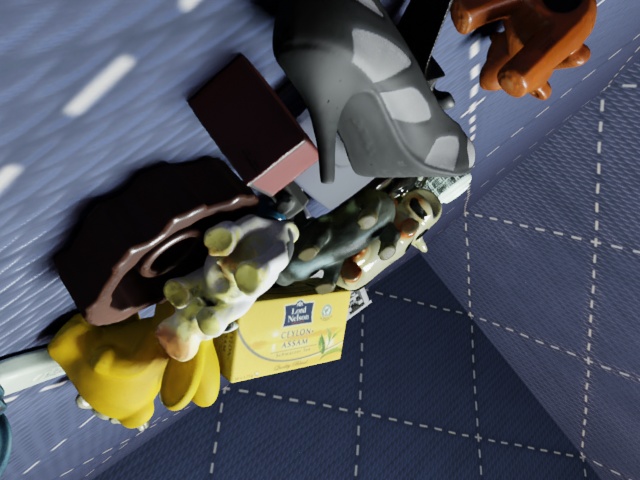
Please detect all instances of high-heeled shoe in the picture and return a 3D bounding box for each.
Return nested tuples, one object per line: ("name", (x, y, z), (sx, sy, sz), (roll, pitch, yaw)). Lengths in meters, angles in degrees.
("high-heeled shoe", (0.056, -0.118, 0.403), (0.086, 0.145, 0.248), (6, -167, 35))

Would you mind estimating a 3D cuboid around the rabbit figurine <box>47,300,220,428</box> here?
("rabbit figurine", (-0.176, 0.111, 0.577), (0.173, 0.162, 0.121), (-41, 158, 4))

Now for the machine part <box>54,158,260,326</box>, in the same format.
("machine part", (-0.139, 0.000, 0.478), (0.179, 0.056, 0.179), (-37, 169, -8))

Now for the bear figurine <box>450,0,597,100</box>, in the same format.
("bear figurine", (0.207, -0.203, 0.581), (0.132, 0.120, 0.196), (-33, 174, -2))

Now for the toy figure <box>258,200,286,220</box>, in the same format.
("toy figure", (-0.093, 0.000, 0.596), (0.057, 0.064, 0.154), (23, 133, -29))

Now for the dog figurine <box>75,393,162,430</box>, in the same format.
("dog figurine", (-0.239, 0.157, 0.764), (0.190, 0.121, 0.172), (-57, 165, 22))

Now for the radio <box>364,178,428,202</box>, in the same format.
("radio", (0.097, -0.095, 0.777), (0.131, 0.073, 0.229), (-35, 170, -8))

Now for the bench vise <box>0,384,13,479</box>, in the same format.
("bench vise", (-0.369, 0.227, 0.476), (0.224, 0.129, 0.240), (-52, 160, -34))

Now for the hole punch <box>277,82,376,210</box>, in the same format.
("hole punch", (0.012, -0.096, 0.479), (0.142, 0.092, 0.115), (-36, 166, 12))

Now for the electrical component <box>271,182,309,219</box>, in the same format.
("electrical component", (-0.040, -0.055, 0.539), (0.021, 0.063, 0.094), (-34, -172, 15))

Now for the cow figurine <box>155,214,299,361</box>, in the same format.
("cow figurine", (-0.090, 0.043, 0.506), (0.167, 0.068, 0.098), (-46, 174, 32))

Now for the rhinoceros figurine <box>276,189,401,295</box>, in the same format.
("rhinoceros figurine", (-0.001, -0.002, 0.622), (0.190, 0.112, 0.073), (-26, 129, 15))

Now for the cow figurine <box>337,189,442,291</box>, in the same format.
("cow figurine", (0.091, -0.002, 0.741), (0.195, 0.085, 0.127), (-37, 163, -15))

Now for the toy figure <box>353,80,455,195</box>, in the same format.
("toy figure", (0.058, -0.108, 0.588), (0.180, 0.082, 0.089), (-39, 167, -5))

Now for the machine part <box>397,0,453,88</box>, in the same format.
("machine part", (0.086, -0.176, 0.435), (0.039, 0.084, 0.138), (-4, 146, -23))

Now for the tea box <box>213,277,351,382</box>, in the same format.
("tea box", (-0.049, 0.103, 0.658), (0.169, 0.068, 0.098), (-3, 106, -40))
